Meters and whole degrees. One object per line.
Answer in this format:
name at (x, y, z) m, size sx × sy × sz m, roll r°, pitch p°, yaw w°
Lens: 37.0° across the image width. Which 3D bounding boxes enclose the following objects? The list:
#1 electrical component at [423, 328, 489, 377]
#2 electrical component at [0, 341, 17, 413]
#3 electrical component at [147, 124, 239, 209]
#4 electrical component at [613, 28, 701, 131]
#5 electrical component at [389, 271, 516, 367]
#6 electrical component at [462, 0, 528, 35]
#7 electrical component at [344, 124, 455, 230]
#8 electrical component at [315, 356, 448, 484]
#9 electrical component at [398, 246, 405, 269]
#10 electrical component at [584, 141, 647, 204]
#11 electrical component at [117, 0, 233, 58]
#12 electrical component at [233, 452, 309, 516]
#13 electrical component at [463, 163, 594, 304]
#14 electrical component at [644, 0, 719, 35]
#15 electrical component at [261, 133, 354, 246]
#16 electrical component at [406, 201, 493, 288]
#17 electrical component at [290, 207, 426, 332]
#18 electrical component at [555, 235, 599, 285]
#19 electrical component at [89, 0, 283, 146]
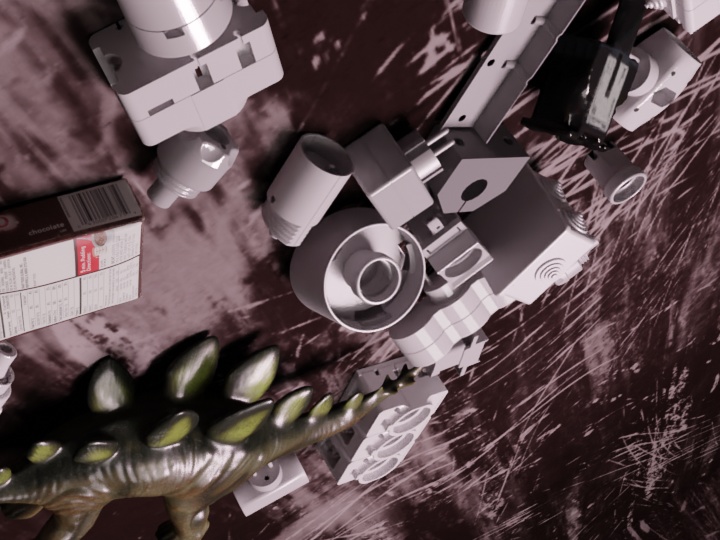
electrical component at (0.092, 0.078, 1.118) m, size 0.064 × 0.042 × 0.081 m, roll -18°, pitch 149°, yaw -19°
electrical component at (-0.261, 0.076, 0.744) m, size 0.062 × 0.048 × 0.048 m, roll -50°, pitch 149°, yaw 17°
electrical component at (-0.109, -0.065, 0.674) m, size 0.062 × 0.043 × 0.043 m, roll -45°, pitch 150°, yaw 24°
electrical component at (0.227, -0.158, 0.873) m, size 0.077 × 0.043 × 0.079 m, roll -47°, pitch 150°, yaw 24°
electrical component at (0.083, 0.021, 1.005) m, size 0.138 × 0.052 × 0.073 m, roll -38°, pitch 113°, yaw -3°
electrical component at (0.091, -0.187, 0.688) m, size 0.040 × 0.040 × 0.078 m, roll -21°, pitch 150°, yaw -22°
electrical component at (0.036, -0.079, 0.798) m, size 0.077 × 0.047 × 0.065 m, roll -34°, pitch 153°, yaw 4°
electrical component at (0.023, 0.165, 1.163) m, size 0.089 × 0.061 × 0.150 m, roll -13°, pitch 147°, yaw -33°
electrical component at (0.018, 0.006, 0.920) m, size 0.055 × 0.045 × 0.045 m, roll -34°, pitch 153°, yaw 4°
electrical component at (0.234, -0.090, 0.988) m, size 0.040 × 0.046 × 0.040 m, roll -25°, pitch 152°, yaw -15°
electrical component at (-0.098, -0.144, 0.547) m, size 0.055 × 0.055 × 0.047 m, roll -30°, pitch 149°, yaw -5°
electrical component at (-0.100, 0.218, 1.141) m, size 0.077 × 0.043 × 0.079 m, roll -28°, pitch 152°, yaw -10°
electrical component at (0.145, -0.030, 0.938) m, size 0.048 × 0.099 × 0.099 m, roll 20°, pitch 123°, yaw -42°
electrical component at (0.243, -0.222, 0.768) m, size 0.096 × 0.061 × 0.061 m, roll -35°, pitch 152°, yaw 4°
electrical component at (-0.043, -0.053, 0.763) m, size 0.043 × 0.043 × 0.081 m, roll -3°, pitch 141°, yaw -43°
electrical component at (0.073, -0.026, 0.904) m, size 0.042 × 0.063 × 0.081 m, roll -36°, pitch 152°, yaw 9°
electrical component at (0.000, 0.000, 0.856) m, size 0.099 × 0.064 × 0.099 m, roll -10°, pitch 112°, yaw -25°
electrical component at (0.219, -0.014, 1.109) m, size 0.061 × 0.035 × 0.035 m, roll -37°, pitch 152°, yaw 3°
electrical component at (-0.094, -0.115, 0.600) m, size 0.089 × 0.050 × 0.055 m, roll -29°, pitch 152°, yaw -8°
